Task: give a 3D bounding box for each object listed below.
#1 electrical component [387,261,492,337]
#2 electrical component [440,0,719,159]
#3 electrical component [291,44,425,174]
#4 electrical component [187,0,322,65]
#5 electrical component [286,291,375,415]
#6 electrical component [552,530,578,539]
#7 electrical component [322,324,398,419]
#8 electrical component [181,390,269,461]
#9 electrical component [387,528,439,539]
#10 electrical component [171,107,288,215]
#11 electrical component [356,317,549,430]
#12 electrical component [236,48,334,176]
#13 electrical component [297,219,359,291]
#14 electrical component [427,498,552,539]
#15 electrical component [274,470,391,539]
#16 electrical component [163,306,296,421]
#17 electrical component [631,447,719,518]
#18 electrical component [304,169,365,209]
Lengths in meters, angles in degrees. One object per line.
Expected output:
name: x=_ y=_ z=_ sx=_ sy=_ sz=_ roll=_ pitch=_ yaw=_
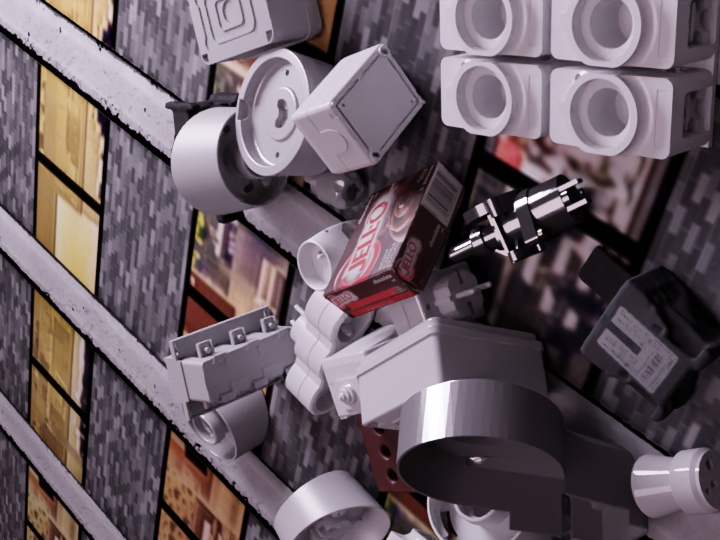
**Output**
electrical component: x=0.071 y=0.022 z=0.847 sx=0.077 sy=0.066 sz=0.047 roll=-22 pitch=88 yaw=50
electrical component: x=0.137 y=-0.140 z=0.714 sx=0.186 sy=0.060 sz=0.105 roll=17 pitch=117 yaw=44
electrical component: x=0.000 y=-0.130 z=0.852 sx=0.061 sy=0.096 sz=0.061 roll=-9 pitch=127 yaw=50
electrical component: x=-0.093 y=-0.229 z=0.940 sx=0.113 sy=0.057 sz=0.078 roll=-4 pitch=101 yaw=49
electrical component: x=-0.039 y=0.062 z=0.996 sx=0.074 sy=0.052 sz=0.138 roll=41 pitch=132 yaw=30
electrical component: x=0.164 y=0.246 z=0.827 sx=0.079 sy=0.044 sz=0.077 roll=-26 pitch=82 yaw=7
electrical component: x=0.015 y=0.084 z=0.910 sx=0.062 sy=0.096 sz=0.061 roll=-17 pitch=91 yaw=50
electrical component: x=-0.144 y=0.153 z=1.160 sx=0.099 sy=0.064 sz=0.099 roll=31 pitch=140 yaw=31
electrical component: x=0.089 y=0.283 z=0.903 sx=0.150 sy=0.089 sz=0.061 roll=27 pitch=85 yaw=40
electrical component: x=-0.115 y=-0.101 z=0.983 sx=0.064 sy=0.099 sz=0.099 roll=0 pitch=104 yaw=42
electrical component: x=0.070 y=0.086 z=0.833 sx=0.109 sy=0.109 sz=0.056 roll=-36 pitch=52 yaw=49
electrical component: x=-0.052 y=-0.131 z=0.923 sx=0.108 sy=0.060 sz=0.108 roll=-4 pitch=85 yaw=50
electrical component: x=0.000 y=0.000 z=0.909 sx=0.079 sy=0.077 sz=0.043 roll=51 pitch=136 yaw=22
electrical component: x=0.105 y=0.191 z=0.864 sx=0.099 sy=0.064 sz=0.099 roll=-14 pitch=58 yaw=23
electrical component: x=-0.029 y=0.240 z=1.023 sx=0.064 sy=0.099 sz=0.099 roll=49 pitch=136 yaw=33
electrical component: x=-0.119 y=0.089 z=1.043 sx=0.063 sy=0.121 sz=0.078 roll=-1 pitch=104 yaw=45
electrical component: x=0.222 y=0.147 z=0.741 sx=0.055 sy=0.045 sz=0.045 roll=-21 pitch=88 yaw=50
electrical component: x=-0.026 y=-0.075 z=0.943 sx=0.061 sy=0.035 sz=0.035 roll=23 pitch=121 yaw=44
